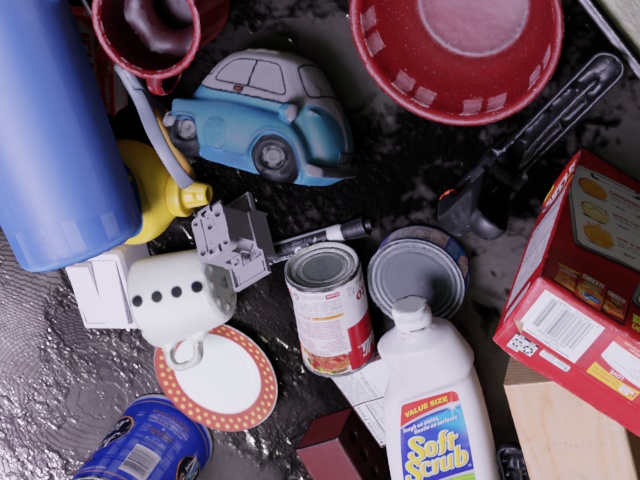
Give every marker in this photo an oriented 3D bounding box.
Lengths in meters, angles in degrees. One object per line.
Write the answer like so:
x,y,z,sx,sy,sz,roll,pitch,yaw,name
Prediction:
-0.006,0.001,0.949,0.121,0.020,0.020,-17,109,27,marker

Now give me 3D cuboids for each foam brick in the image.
0.022,0.212,1.029,0.051,0.053,0.078,-21,108,28,foam brick

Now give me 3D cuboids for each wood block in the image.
0.230,0.183,0.914,0.090,0.090,0.206,-9,112,23,wood block

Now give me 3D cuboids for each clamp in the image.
0.129,-0.042,0.790,0.036,0.164,0.210,41,157,-2,clamp
0.185,0.245,0.953,0.039,0.171,0.120,3,78,22,clamp

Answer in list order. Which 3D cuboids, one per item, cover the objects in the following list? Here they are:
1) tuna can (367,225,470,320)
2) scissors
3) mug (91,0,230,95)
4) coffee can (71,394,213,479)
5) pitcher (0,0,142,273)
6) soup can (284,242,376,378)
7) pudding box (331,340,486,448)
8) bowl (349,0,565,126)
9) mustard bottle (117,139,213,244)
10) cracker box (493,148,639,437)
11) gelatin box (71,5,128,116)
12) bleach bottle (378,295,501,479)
0.086,0.031,0.921,0.086,0.033,0.086,9,119,16,tuna can
-0.155,-0.135,0.906,0.016,0.096,0.202,-27,91,7,scissors
-0.123,-0.175,0.863,0.093,0.081,0.117,10,119,15,mug
-0.181,0.235,1.065,0.103,0.140,0.103,9,119,16,coffee can
-0.246,-0.099,0.875,0.149,0.144,0.243,5,117,61,pitcher
0.009,0.061,0.935,0.069,0.068,0.102,3,129,19,soup can
0.080,0.132,0.975,0.114,0.039,0.090,-25,109,32,pudding box
0.106,-0.168,0.790,0.162,0.055,0.162,13,125,19,bowl
-0.187,-0.043,0.971,0.192,0.058,0.096,2,112,19,mustard bottle
0.226,0.041,0.767,0.164,0.213,0.072,32,125,2,cracker box
-0.208,-0.159,0.934,0.073,0.030,0.089,12,120,14,gelatin box
0.094,0.157,0.920,0.103,0.068,0.251,-6,121,18,bleach bottle
